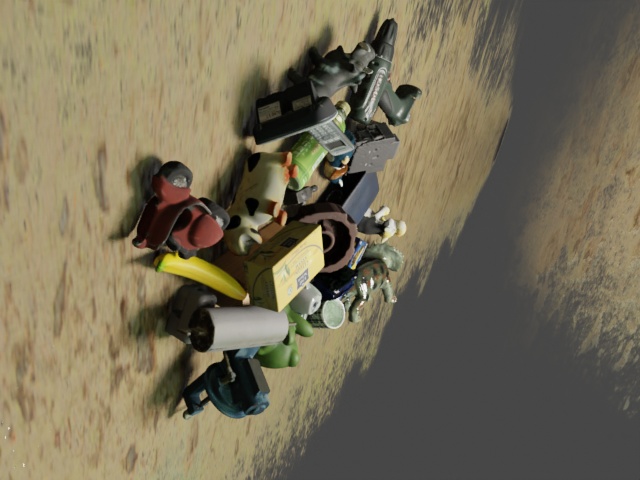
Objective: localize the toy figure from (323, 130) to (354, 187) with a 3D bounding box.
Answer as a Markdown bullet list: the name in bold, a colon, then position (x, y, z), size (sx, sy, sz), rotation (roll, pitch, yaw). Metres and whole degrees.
- **toy figure**: position (0.038, -0.180, 1.209), size (0.154, 0.058, 0.064), rotation (109, -9, -53)

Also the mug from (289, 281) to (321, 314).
- **mug**: position (-0.049, 0.118, 1.258), size (0.081, 0.107, 0.109), rotation (-26, 137, -56)

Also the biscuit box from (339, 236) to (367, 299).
- **biscuit box**: position (0.056, 0.081, 1.486), size (0.202, 0.063, 0.059), rotation (-65, 154, -2)

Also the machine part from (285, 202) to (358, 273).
- **machine part**: position (-0.002, -0.004, 1.205), size (0.179, 0.056, 0.179), rotation (-10, 126, -14)

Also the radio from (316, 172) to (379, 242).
- **radio**: position (0.060, -0.088, 1.334), size (0.229, 0.073, 0.131), rotation (-56, 153, -23)

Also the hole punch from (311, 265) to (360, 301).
- **hole punch**: position (0.022, 0.109, 1.391), size (0.142, 0.116, 0.092), rotation (-28, 144, -53)

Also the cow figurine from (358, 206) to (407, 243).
- **cow figurine**: position (0.139, -0.044, 1.414), size (0.098, 0.167, 0.068), rotation (-49, 156, -35)

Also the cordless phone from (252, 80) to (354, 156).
- **cordless phone**: position (-0.025, -0.193, 0.979), size (0.184, 0.147, 0.089), rotation (34, 44, -61)

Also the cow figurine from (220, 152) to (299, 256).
- **cow figurine**: position (-0.123, -0.065, 0.957), size (0.085, 0.127, 0.195), rotation (46, 56, -65)

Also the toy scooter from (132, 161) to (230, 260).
- **toy scooter**: position (-0.220, -0.024, 0.829), size (0.135, 0.075, 0.183), rotation (-58, 151, -17)

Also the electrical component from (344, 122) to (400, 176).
- **electrical component**: position (0.117, -0.212, 1.255), size (0.134, 0.058, 0.114), rotation (-14, 150, -18)

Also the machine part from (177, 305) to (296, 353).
- **machine part**: position (-0.141, 0.154, 0.952), size (0.243, 0.079, 0.079), rotation (3, 110, -45)

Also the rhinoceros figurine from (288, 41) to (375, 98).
- **rhinoceros figurine**: position (0.026, -0.315, 1.016), size (0.190, 0.112, 0.073), rotation (-44, 147, -23)

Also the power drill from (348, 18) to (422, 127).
- **power drill**: position (0.162, -0.366, 1.255), size (0.207, 0.086, 0.232), rotation (14, 102, -60)

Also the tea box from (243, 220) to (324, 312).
- **tea box**: position (-0.062, 0.043, 0.988), size (0.169, 0.068, 0.098), rotation (-46, 138, -48)

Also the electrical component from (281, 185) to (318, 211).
- **electrical component**: position (-0.057, -0.083, 1.115), size (0.102, 0.078, 0.045), rotation (-37, 119, -55)

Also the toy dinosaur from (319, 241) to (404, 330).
- **toy dinosaur**: position (0.130, 0.119, 1.602), size (0.405, 0.131, 0.192), rotation (-23, 114, -53)

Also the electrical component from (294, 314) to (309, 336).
- **electrical component**: position (-0.061, 0.186, 1.364), size (0.075, 0.048, 0.119), rotation (-24, 132, -56)

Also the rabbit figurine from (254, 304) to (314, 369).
- **rabbit figurine**: position (-0.103, 0.198, 1.202), size (0.121, 0.159, 0.170), rotation (-20, 114, -45)

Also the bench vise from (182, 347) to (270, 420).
- **bench vise**: position (-0.198, 0.264, 1.057), size (0.240, 0.224, 0.128), rotation (-41, 158, 21)
